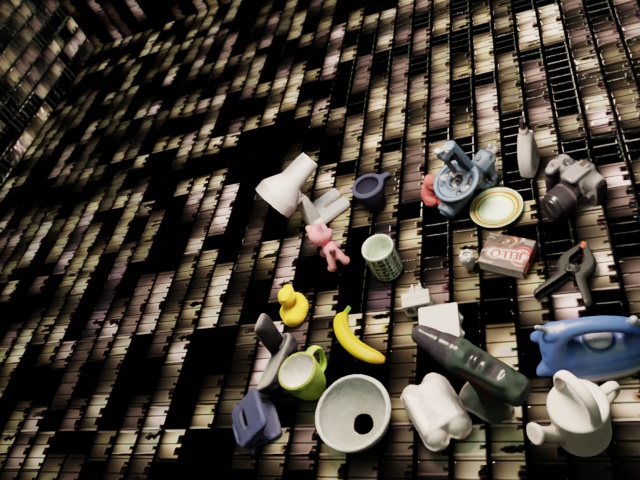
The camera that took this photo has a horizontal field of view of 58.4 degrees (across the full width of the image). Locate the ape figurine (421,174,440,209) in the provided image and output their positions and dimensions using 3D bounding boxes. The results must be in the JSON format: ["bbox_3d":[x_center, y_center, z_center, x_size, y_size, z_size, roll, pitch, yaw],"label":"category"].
[{"bbox_3d":[0.299,-0.135,1.518,0.078,0.092,0.075,-43,45,-12],"label":"ape figurine"}]

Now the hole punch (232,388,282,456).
[{"bbox_3d":[-0.153,0.407,1.284,0.101,0.091,0.108,-30,44,2],"label":"hole punch"}]

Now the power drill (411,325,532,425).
[{"bbox_3d":[0.290,0.261,1.087,0.228,0.209,0.076,21,64,39],"label":"power drill"}]

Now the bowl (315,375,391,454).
[{"bbox_3d":[0.078,0.374,1.199,0.167,0.075,0.167,-15,46,17],"label":"bowl"}]

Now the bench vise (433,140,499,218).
[{"bbox_3d":[0.355,-0.188,1.443,0.121,0.220,0.208,17,61,38],"label":"bench vise"}]

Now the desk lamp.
[{"bbox_3d":[-0.052,-0.130,1.617,0.203,0.214,0.117,-37,44,-6],"label":"desk lamp"}]

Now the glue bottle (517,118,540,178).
[{"bbox_3d":[0.516,-0.238,1.432,0.037,0.174,0.078,8,56,33],"label":"glue bottle"}]

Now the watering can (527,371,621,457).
[{"bbox_3d":[0.439,0.297,0.984,0.100,0.195,0.173,26,67,41],"label":"watering can"}]

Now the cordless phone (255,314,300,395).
[{"bbox_3d":[-0.121,0.265,1.325,0.093,0.186,0.148,0,52,29],"label":"cordless phone"}]

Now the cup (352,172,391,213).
[{"bbox_3d":[0.155,-0.130,1.590,0.118,0.095,0.091,-34,44,-2],"label":"cup"}]

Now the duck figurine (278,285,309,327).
[{"bbox_3d":[-0.078,0.163,1.464,0.077,0.086,0.104,-15,46,17],"label":"duck figurine"}]

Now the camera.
[{"bbox_3d":[0.578,-0.126,1.352,0.137,0.101,0.142,-38,44,-7],"label":"camera"}]

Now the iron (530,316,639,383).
[{"bbox_3d":[0.530,0.182,1.075,0.257,0.142,0.118,-12,47,19],"label":"iron"}]

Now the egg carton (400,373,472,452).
[{"bbox_3d":[0.233,0.343,1.147,0.107,0.070,0.150,-31,44,1],"label":"egg carton"}]

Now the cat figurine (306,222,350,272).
[{"bbox_3d":[0.014,0.005,1.530,0.067,0.118,0.127,-33,44,-1],"label":"cat figurine"}]
